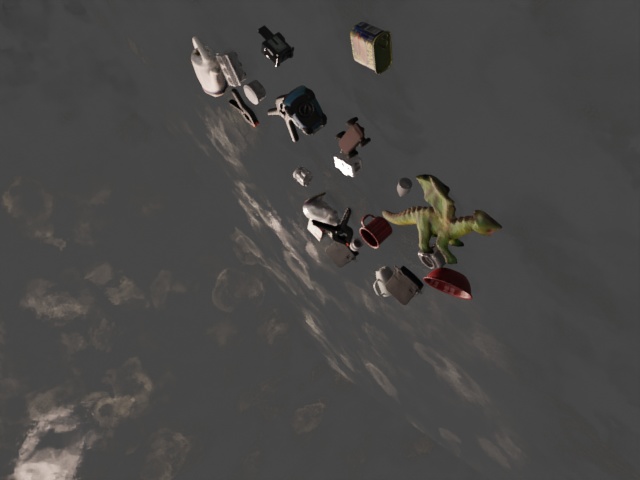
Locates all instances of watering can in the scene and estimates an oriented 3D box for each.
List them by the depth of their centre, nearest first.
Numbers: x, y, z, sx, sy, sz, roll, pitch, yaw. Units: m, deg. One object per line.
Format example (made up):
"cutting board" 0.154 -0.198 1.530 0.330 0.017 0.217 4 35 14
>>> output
"watering can" -0.428 -0.658 2.013 0.219 0.104 0.355 75 168 -49

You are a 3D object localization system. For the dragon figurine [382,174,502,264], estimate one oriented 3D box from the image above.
"dragon figurine" 0.319 -0.084 1.459 0.414 0.124 0.237 29 139 39

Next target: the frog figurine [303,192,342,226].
"frog figurine" 0.006 -0.105 2.087 0.136 0.124 0.159 -23 94 50
